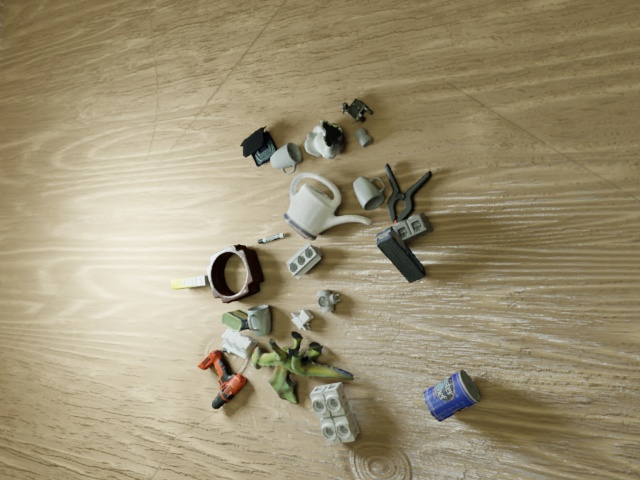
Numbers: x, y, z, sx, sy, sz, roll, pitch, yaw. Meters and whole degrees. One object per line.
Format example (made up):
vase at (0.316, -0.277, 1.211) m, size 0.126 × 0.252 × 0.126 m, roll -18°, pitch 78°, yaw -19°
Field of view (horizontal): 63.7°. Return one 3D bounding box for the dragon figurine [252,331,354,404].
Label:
dragon figurine at (-0.086, 0.479, 1.851) m, size 0.413 × 0.123 × 0.238 m, roll 27°, pitch 116°, yaw 23°

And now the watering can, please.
watering can at (0.006, -0.092, 1.828) m, size 0.352 × 0.104 × 0.222 m, roll 41°, pitch 106°, yaw 25°

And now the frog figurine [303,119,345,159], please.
frog figurine at (0.014, -0.351, 1.865) m, size 0.138 × 0.124 × 0.157 m, roll 62°, pitch 149°, yaw 8°
